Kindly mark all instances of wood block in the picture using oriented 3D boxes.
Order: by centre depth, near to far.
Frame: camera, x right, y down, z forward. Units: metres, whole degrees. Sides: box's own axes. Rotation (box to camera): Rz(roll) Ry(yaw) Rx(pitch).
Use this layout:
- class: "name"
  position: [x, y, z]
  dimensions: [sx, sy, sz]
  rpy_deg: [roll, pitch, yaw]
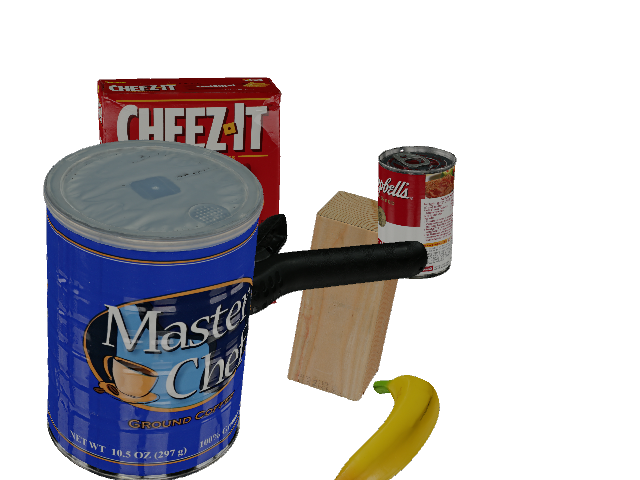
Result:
- class: "wood block"
  position: [0.033, 0.062, 1.203]
  dimensions: [0.090, 0.206, 0.090]
  rpy_deg: [16, 24, 13]

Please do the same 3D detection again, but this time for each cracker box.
- class: "cracker box"
  position: [-0.122, -0.041, 1.000]
  dimensions: [0.164, 0.214, 0.072]
  rpy_deg: [-3, 21, -14]

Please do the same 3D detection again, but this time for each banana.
- class: "banana"
  position: [0.061, 0.154, 0.868]
  dimensions: [0.070, 0.037, 0.197]
  rpy_deg: [-31, 6, 21]

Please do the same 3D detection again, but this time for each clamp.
- class: "clamp"
  position: [-0.040, 0.023, 0.739]
  dimensions: [0.165, 0.036, 0.209]
  rpy_deg: [8, 20, 41]

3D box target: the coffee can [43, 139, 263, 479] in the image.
- class: "coffee can"
  position: [-0.086, 0.034, 0.536]
  dimensions: [0.102, 0.140, 0.103]
  rpy_deg: [6, 29, -3]

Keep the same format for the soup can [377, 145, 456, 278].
- class: "soup can"
  position: [0.084, -0.025, 0.945]
  dimensions: [0.068, 0.102, 0.068]
  rpy_deg: [-1, 23, 0]
